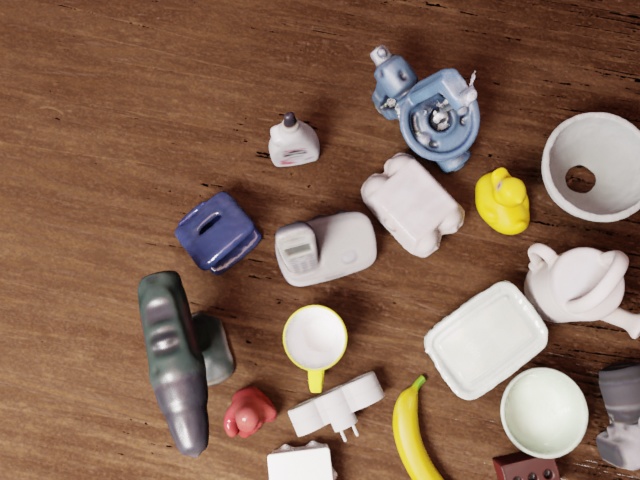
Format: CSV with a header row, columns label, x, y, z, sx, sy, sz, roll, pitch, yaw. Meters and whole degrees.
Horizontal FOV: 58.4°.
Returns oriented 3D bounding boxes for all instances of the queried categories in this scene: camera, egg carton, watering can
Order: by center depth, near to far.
label,x,y,z,sx,sy,sz,roll,pitch,yaw
watering can,0.365,0.064,0.780,0.172,0.194,0.101,18,82,4
camera,0.460,0.240,0.798,0.143,0.101,0.137,-14,81,-1
egg carton,0.138,-0.053,0.865,0.107,0.069,0.150,-43,83,-5

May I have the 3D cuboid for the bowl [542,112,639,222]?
label,x,y,z,sx,sy,sz,roll,pitch,yaw
bowl,0.408,-0.103,0.866,0.167,0.075,0.167,0,81,1

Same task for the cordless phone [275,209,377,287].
label,x,y,z,sx,sy,sz,roll,pitch,yaw
cordless phone,0.007,0.003,0.799,0.147,0.185,0.094,-18,81,-2

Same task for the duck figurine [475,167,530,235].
label,x,y,z,sx,sy,sz,roll,pitch,yaw
duck figurine,0.281,-0.061,0.856,0.077,0.086,0.104,-25,81,-3

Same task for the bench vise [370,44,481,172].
label,x,y,z,sx,sy,sz,roll,pitch,yaw
bench vise,0.142,-0.197,0.811,0.207,0.220,0.121,32,83,6

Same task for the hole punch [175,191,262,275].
label,x,y,z,sx,sy,sz,roll,pitch,yaw
hole punch,-0.156,-0.012,0.852,0.109,0.091,0.101,-41,83,-5

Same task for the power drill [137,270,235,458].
label,x,y,z,sx,sy,sz,roll,pitch,yaw
power drill,-0.174,0.157,0.766,0.075,0.208,0.229,-19,81,-2

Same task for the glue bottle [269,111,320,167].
label,x,y,z,sx,sy,sz,roll,pitch,yaw
glue bottle,-0.040,-0.149,0.830,0.078,0.173,0.037,-14,81,-1

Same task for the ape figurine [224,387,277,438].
label,x,y,z,sx,sy,sz,roll,pitch,yaw
ape figurine,-0.101,0.248,0.810,0.078,0.092,0.076,-2,81,1
